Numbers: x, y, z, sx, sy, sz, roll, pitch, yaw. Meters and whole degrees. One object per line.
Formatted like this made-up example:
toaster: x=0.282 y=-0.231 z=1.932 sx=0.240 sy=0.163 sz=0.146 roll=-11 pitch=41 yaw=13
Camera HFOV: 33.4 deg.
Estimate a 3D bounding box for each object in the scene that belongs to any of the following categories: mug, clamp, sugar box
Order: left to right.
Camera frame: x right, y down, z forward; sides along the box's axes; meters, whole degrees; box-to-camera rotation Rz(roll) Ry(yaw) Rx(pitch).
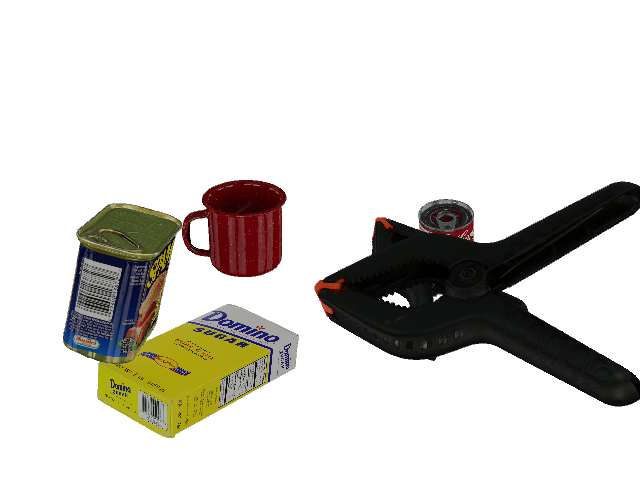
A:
sugar box: x=-0.110 y=0.115 z=0.989 sx=0.093 sy=0.048 sz=0.175 roll=22 pitch=30 yaw=31
mug: x=-0.095 y=-0.010 z=1.187 sx=0.117 sy=0.081 sz=0.093 roll=-7 pitch=29 yaw=-14
clamp: x=0.111 y=0.037 z=1.000 sx=0.120 sy=0.039 sz=0.171 roll=-6 pitch=45 yaw=-27
clamp: x=0.101 y=0.025 z=0.662 sx=0.210 sy=0.164 sz=0.036 roll=1 pitch=-44 yaw=26

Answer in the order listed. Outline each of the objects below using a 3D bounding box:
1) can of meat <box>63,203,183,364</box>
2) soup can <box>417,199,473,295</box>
can of meat: x=-0.140 y=0.029 z=0.753 sx=0.057 sy=0.084 sz=0.102 roll=15 pitch=17 yaw=1
soup can: x=0.156 y=0.010 z=1.325 sx=0.068 sy=0.102 sz=0.068 roll=-4 pitch=34 yaw=2
